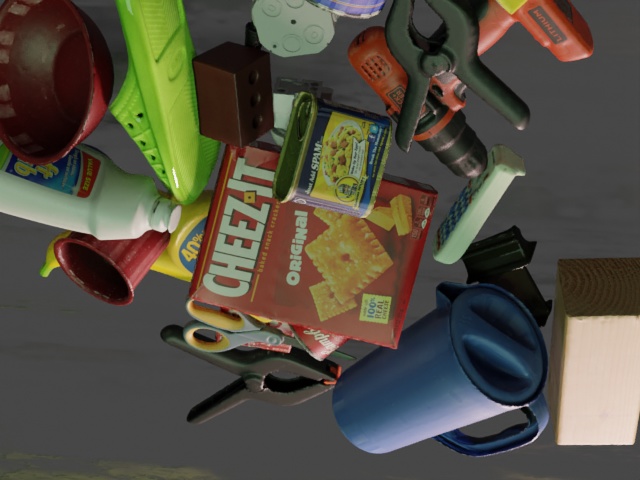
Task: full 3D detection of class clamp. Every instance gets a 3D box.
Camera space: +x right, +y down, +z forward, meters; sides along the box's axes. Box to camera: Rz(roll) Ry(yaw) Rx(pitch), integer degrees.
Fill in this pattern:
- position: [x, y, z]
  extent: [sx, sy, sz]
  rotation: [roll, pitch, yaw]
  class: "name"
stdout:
- position: [-0.080, 0.169, 1.279]
  extent: [0.210, 0.036, 0.164]
  rotation: [3, 132, 4]
  class: "clamp"
- position: [0.094, -0.149, 0.909]
  extent: [0.120, 0.039, 0.171]
  rotation: [-21, 116, 20]
  class: "clamp"

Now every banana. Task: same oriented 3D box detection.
- position: [-0.212, 0.015, 1.161]
  extent: [0.198, 0.037, 0.070]
  rotation: [4, 146, 4]
  class: "banana"

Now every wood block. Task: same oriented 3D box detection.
- position: [0.302, 0.124, 1.164]
  extent: [0.091, 0.090, 0.206]
  rotation: [-1, 131, 6]
  class: "wood block"

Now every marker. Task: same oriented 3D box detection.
- position: [-0.067, -0.154, 1.005]
  extent: [0.020, 0.020, 0.121]
  rotation: [10, 131, -3]
  class: "marker"

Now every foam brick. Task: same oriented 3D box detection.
- position: [-0.078, -0.133, 0.973]
  extent: [0.051, 0.052, 0.078]
  rotation: [20, 130, 31]
  class: "foam brick"

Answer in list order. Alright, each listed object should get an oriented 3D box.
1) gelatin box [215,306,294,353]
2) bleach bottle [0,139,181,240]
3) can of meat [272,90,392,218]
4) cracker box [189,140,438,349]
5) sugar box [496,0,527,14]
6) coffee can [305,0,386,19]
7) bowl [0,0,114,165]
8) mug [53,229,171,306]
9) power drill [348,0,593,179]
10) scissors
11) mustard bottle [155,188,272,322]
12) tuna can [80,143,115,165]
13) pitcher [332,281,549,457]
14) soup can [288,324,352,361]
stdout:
- position: [-0.071, 0.089, 1.212]
  extent: [0.089, 0.030, 0.073]
  rotation: [10, 131, -3]
  class: "gelatin box"
- position: [-0.249, -0.060, 1.014]
  extent: [0.251, 0.102, 0.068]
  rotation: [16, 137, 11]
  class: "bleach bottle"
- position: [0.012, -0.076, 0.972]
  extent: [0.083, 0.057, 0.102]
  rotation: [13, 98, -19]
  class: "can of meat"
- position: [-0.007, 0.001, 1.054]
  extent: [0.213, 0.072, 0.164]
  rotation: [14, 99, -7]
  class: "cracker box"
- position: [0.181, -0.270, 0.821]
  extent: [0.176, 0.048, 0.093]
  rotation: [-43, 117, 13]
  class: "sugar box"
- position: [0.034, -0.263, 0.843]
  extent: [0.102, 0.102, 0.140]
  rotation: [20, 131, -11]
  class: "coffee can"
- position: [-0.238, -0.149, 0.971]
  extent: [0.055, 0.162, 0.162]
  rotation: [-7, 151, -50]
  class: "bowl"
- position: [-0.206, 0.009, 1.066]
  extent: [0.093, 0.081, 0.117]
  rotation: [35, 147, -2]
  class: "mug"
- position: [0.145, -0.152, 0.958]
  extent: [0.188, 0.057, 0.184]
  rotation: [-31, 121, 29]
  class: "power drill"
- position: [-0.068, 0.117, 1.203]
  extent: [0.201, 0.016, 0.096]
  rotation: [28, 129, -16]
  class: "scissors"
- position: [-0.103, 0.003, 1.118]
  extent: [0.191, 0.058, 0.096]
  rotation: [34, 109, -21]
  class: "mustard bottle"
- position: [-0.250, -0.058, 1.099]
  extent: [0.086, 0.033, 0.086]
  rotation: [3, 132, 3]
  class: "tuna can"
- position: [0.126, 0.160, 1.160]
  extent: [0.144, 0.149, 0.243]
  rotation: [15, 148, -29]
  class: "pitcher"
- position: [0.022, 0.073, 1.147]
  extent: [0.102, 0.068, 0.068]
  rotation: [-37, 120, 11]
  class: "soup can"
